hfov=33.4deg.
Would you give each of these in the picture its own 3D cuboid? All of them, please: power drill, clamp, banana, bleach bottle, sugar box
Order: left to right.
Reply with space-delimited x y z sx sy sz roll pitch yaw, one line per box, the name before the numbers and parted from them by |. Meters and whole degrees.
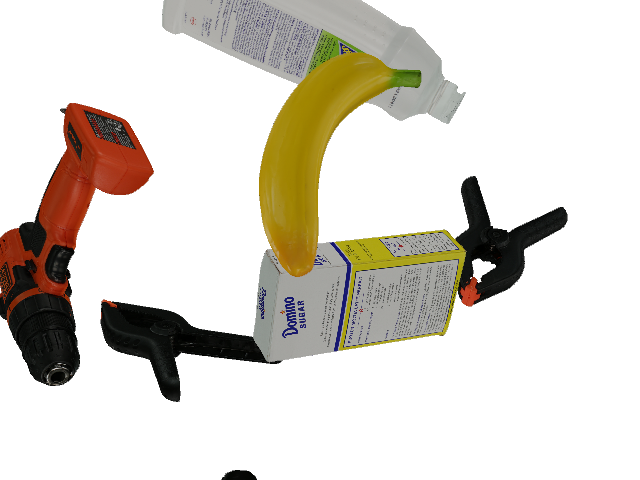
power drill | -0.202 -0.001 0.855 0.057 0.188 0.185 16 25 -37
clamp | -0.165 0.109 1.119 0.210 0.036 0.164 17 19 29
bleach bottle | -0.003 -0.160 0.862 0.251 0.068 0.103 29 -34 4
banana | 0.001 -0.063 0.680 0.070 0.197 0.037 21 -36 13
sugar box | 0.033 0.046 0.920 0.176 0.093 0.048 -4 32 -22
clamp | 0.178 -0.003 1.141 0.120 0.039 0.171 24 48 24

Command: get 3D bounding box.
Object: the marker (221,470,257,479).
marker | -0.048 0.129 0.417 0.020 0.020 0.121 0 24 17
